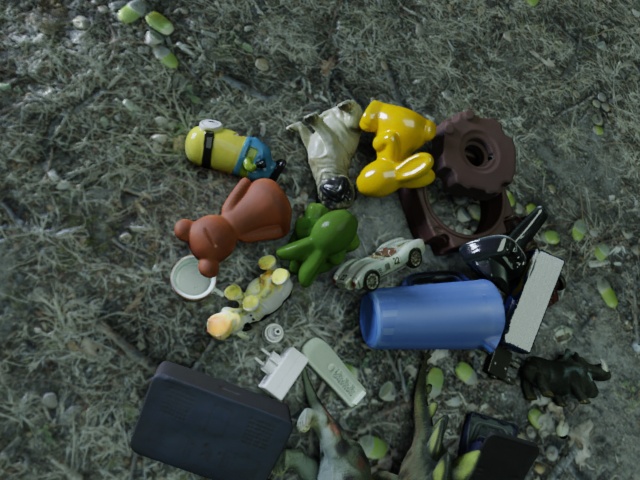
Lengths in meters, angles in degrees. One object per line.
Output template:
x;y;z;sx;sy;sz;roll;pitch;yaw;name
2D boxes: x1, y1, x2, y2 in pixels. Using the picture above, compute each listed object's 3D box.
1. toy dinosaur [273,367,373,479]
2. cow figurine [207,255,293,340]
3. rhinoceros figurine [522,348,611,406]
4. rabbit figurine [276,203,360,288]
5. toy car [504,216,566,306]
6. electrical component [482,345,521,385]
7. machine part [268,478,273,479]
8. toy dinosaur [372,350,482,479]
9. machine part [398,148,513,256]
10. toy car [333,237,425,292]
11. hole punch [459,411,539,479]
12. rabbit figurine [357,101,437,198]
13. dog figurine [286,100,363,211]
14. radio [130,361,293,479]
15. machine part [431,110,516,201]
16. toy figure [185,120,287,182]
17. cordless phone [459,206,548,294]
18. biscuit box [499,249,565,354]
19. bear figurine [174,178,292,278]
0.026;0.401;0.844;0.192;0.131;0.405;30;47;-23;toy dinosaur
-0.118;0.113;0.923;0.167;0.098;0.068;-43;58;-16;cow figurine
0.491;0.273;1.074;0.190;0.073;0.112;6;64;-14;rhinoceros figurine
-0.002;-0.003;0.938;0.159;0.170;0.121;-40;90;-23;rabbit figurine
0.446;0.043;1.127;0.089;0.053;0.202;-22;82;-24;toy car
0.350;0.243;1.060;0.094;0.021;0.063;30;70;-8;electrical component
-0.081;0.460;0.865;0.084;0.039;0.139;-10;81;-14;machine part
0.179;0.398;0.875;0.105;0.198;0.472;22;38;-22;toy dinosaur
0.275;-0.081;1.088;0.201;0.087;0.201;-14;79;-19;machine part
0.112;0.043;0.993;0.202;0.074;0.056;-23;106;-34;toy car
0.319;0.388;0.989;0.142;0.092;0.115;20;102;-14;hole punch
0.139;-0.151;1.011;0.163;0.121;0.173;25;80;19;rabbit figurine
0.044;-0.161;1.044;0.172;0.121;0.190;-26;99;-18;dog figurine
-0.170;0.294;0.846;0.229;0.073;0.131;23;90;-8;radio
0.298;-0.162;1.042;0.179;0.056;0.179;4;76;-17;machine part
-0.156;-0.154;0.980;0.180;0.082;0.089;25;68;-12;toy figure
0.366;-0.001;1.027;0.184;0.089;0.146;-51;138;3;cordless phone
0.410;0.121;1.062;0.063;0.059;0.202;24;84;1;biscuit box
-0.145;-0.020;0.925;0.196;0.132;0.120;-38;89;-17;bear figurine
